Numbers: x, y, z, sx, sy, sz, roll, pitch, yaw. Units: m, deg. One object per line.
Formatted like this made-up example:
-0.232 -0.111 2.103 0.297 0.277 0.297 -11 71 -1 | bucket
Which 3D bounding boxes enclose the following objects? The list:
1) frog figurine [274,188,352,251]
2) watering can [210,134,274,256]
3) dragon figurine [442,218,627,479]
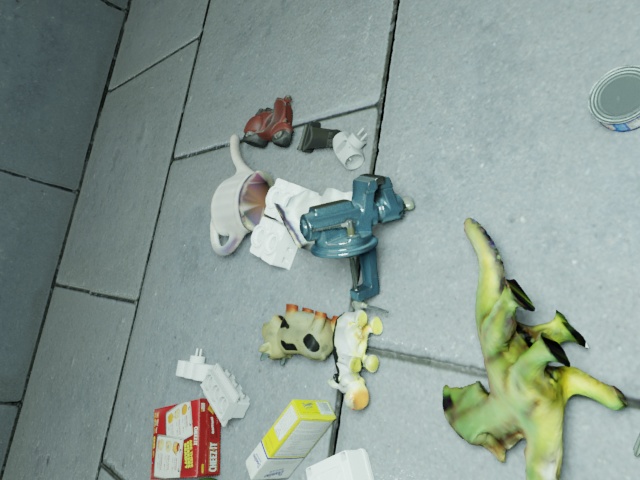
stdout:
0.003 -0.054 1.082 0.160 0.120 0.140 -27 49 -5 | frog figurine
-0.203 -0.131 1.321 0.223 0.103 0.352 -7 70 46 | watering can
0.241 0.181 0.711 0.238 0.121 0.420 -56 34 29 | dragon figurine
